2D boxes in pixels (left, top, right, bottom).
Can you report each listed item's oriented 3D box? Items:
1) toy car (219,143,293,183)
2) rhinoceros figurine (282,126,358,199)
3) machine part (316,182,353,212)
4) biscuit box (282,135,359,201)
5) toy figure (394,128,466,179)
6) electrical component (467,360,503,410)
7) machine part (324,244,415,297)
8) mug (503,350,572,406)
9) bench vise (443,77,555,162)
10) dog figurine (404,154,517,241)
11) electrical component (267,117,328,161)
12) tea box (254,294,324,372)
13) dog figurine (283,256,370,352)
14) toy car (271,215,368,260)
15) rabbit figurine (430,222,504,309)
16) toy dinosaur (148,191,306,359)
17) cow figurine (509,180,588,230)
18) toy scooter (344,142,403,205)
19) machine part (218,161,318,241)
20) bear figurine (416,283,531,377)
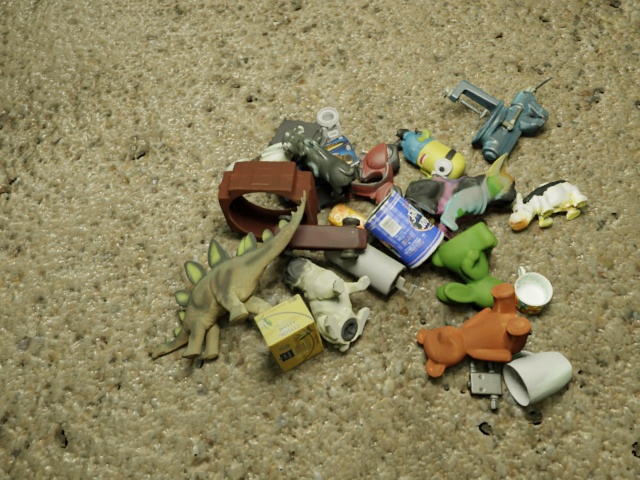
[{"bbox_3d":[-0.155,-0.174,1.283,0.202,0.056,0.073,-18,32,21],"label":"toy car"},{"bbox_3d":[-0.006,-0.171,1.165,0.190,0.112,0.073,39,82,23],"label":"rhinoceros figurine"},{"bbox_3d":[0.006,-0.110,1.231,0.139,0.084,0.039,-19,35,18],"label":"machine part"},{"bbox_3d":[-0.013,-0.168,1.268,0.203,0.059,0.063,-30,31,0],"label":"biscuit box"},{"bbox_3d":[0.260,-0.203,1.267,0.089,0.082,0.180,-40,61,-13],"label":"toy figure"},{"bbox_3d":[0.313,0.275,1.025,0.063,0.021,0.094,-1,62,7],"label":"electrical component"},{"bbox_3d":[0.095,0.048,1.150,0.243,0.079,0.079,32,69,21],"label":"machine part"},{"bbox_3d":[0.405,0.247,1.005,0.107,0.080,0.110,-16,24,-9],"label":"mug"},{"bbox_3d":[0.410,-0.310,1.274,0.241,0.129,0.223,34,87,5],"label":"bench vise"},{"bbox_3d":[0.317,-0.112,1.181,0.219,0.108,0.192,-44,69,-10],"label":"dog figurine"},{"bbox_3d":[-0.050,-0.239,1.337,0.134,0.058,0.115,15,62,17],"label":"electrical component"},{"bbox_3d":[-0.056,0.184,1.040,0.098,0.169,0.068,-29,62,-7],"label":"tea box"},{"bbox_3d":[-0.003,0.129,1.124,0.191,0.121,0.172,10,88,46],"label":"dog figurine"},{"bbox_3d":[-0.002,-0.003,1.119,0.202,0.053,0.089,1,76,6],"label":"toy car"},{"bbox_3d":[0.314,0.072,1.090,0.159,0.121,0.170,-29,76,-5],"label":"rabbit figurine"},{"bbox_3d":[-0.182,0.091,1.094,0.471,0.105,0.199,-37,62,12],"label":"toy dinosaur"},{"bbox_3d":[0.482,-0.081,1.176,0.167,0.068,0.098,-15,54,-5],"label":"cow figurine"},{"bbox_3d":[0.122,-0.146,1.258,0.135,0.075,0.184,-8,59,15],"label":"toy scooter"},{"bbox_3d":[-0.108,-0.083,1.177,0.201,0.201,0.087,1,55,8],"label":"machine part"},{"bbox_3d":[0.283,0.176,1.018,0.196,0.131,0.120,-10,45,6],"label":"bear figurine"}]
